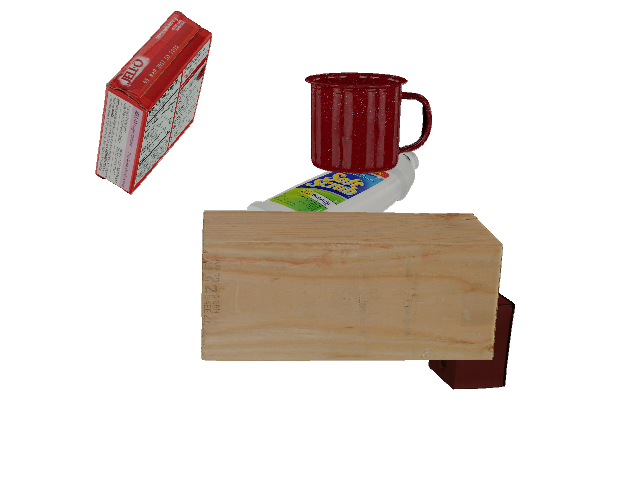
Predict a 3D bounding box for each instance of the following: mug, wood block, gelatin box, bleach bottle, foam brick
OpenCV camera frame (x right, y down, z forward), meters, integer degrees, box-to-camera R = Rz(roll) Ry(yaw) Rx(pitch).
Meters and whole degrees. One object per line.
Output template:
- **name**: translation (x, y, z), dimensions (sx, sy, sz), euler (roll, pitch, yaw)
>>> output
- **mug**: translation (0.044, -0.108, 0.980), dimensions (0.117, 0.081, 0.093), euler (0, 16, -2)
- **wood block**: translation (0.017, 0.032, 0.776), dimensions (0.206, 0.090, 0.091), euler (1, 15, -6)
- **gelatin box**: translation (-0.100, -0.081, 0.635), dimensions (0.030, 0.073, 0.089), euler (30, -34, 4)
- **bleach bottle**: translation (0.029, -0.056, 1.346), dimensions (0.103, 0.068, 0.250), euler (26, 43, 35)
- **foam brick**: translation (0.129, 0.082, 0.918), dimensions (0.051, 0.078, 0.053), euler (-3, 18, -20)
